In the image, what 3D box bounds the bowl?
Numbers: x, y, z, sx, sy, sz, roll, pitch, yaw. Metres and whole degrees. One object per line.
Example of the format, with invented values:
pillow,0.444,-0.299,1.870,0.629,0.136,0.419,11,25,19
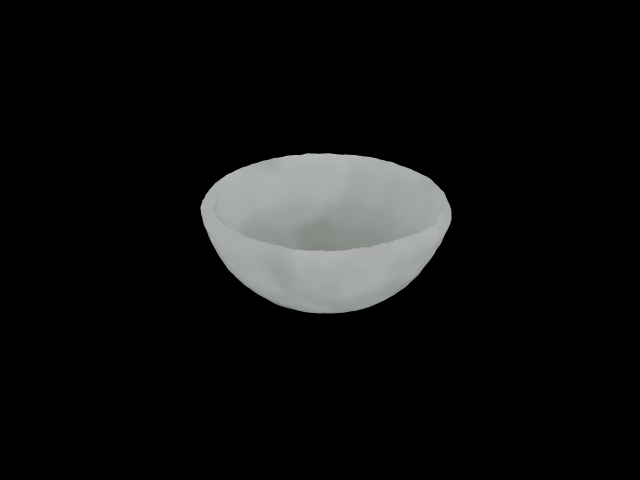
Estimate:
bowl,0.004,0.001,0.400,0.167,0.075,0.167,0,29,0
